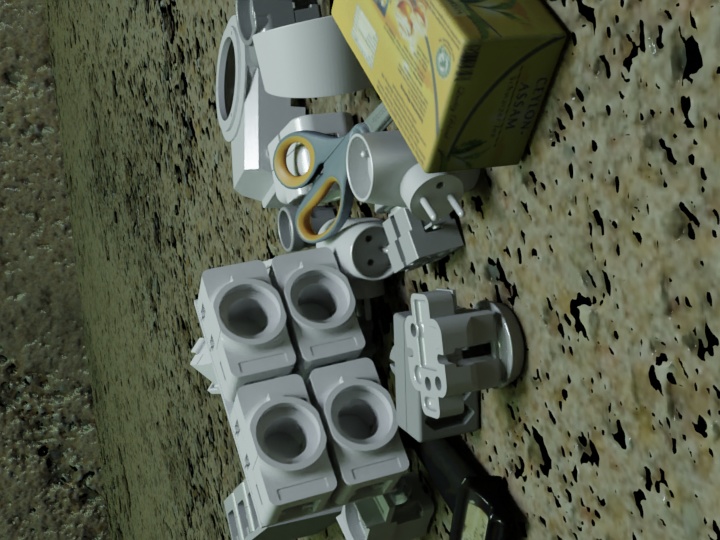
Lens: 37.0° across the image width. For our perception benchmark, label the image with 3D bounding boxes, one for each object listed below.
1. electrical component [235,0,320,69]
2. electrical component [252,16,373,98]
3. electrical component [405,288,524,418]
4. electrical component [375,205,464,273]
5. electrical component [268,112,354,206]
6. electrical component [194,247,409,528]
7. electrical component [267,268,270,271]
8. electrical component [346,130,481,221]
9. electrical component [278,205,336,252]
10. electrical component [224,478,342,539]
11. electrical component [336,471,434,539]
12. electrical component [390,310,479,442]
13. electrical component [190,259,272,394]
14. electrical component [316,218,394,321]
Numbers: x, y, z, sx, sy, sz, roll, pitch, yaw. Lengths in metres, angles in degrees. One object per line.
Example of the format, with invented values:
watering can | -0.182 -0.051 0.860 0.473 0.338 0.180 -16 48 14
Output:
electrical component | -0.072 -0.225 0.933 0.054 0.059 0.095 170 92 -69
electrical component | -0.029 -0.164 0.798 0.099 0.099 0.064 -140 40 -59
electrical component | 0.067 0.050 0.683 0.058 0.057 0.078 -176 79 -68
electrical component | 0.038 -0.033 0.743 0.066 0.048 0.055 -35 72 66
electrical component | -0.038 -0.089 0.902 0.095 0.054 0.059 153 108 -67
electrical component | -0.046 0.080 0.796 0.060 0.105 0.186 113 141 -58
electrical component | -0.067 0.046 0.903 0.079 0.043 0.077 128 130 -62
electrical component | 0.041 -0.057 0.684 0.079 0.077 0.044 -119 30 -42
electrical component | -0.045 -0.038 0.947 0.040 0.046 0.040 172 90 -69
electrical component | -0.073 0.224 1.050 0.150 0.089 0.061 128 131 -61
electrical component | 0.021 0.189 0.837 0.081 0.064 0.042 103 149 -42
electrical component | 0.045 0.066 0.756 0.076 0.047 0.083 -152 57 -64
electrical component | -0.098 0.054 0.990 0.079 0.063 0.121 -9 44 52
electrical component | 0.000 0.000 0.853 0.077 0.043 0.079 -163 66 -67
